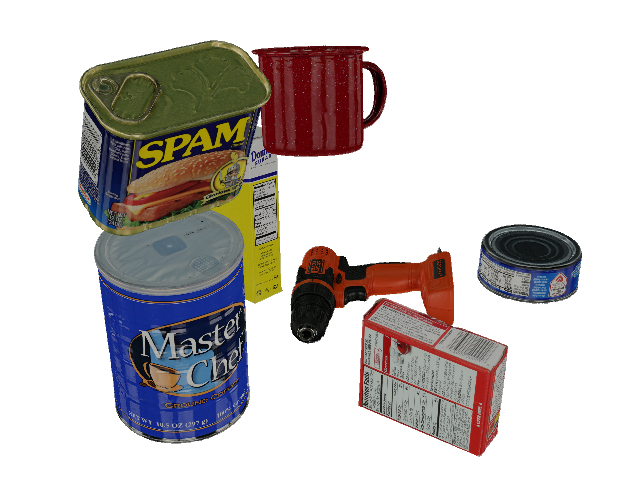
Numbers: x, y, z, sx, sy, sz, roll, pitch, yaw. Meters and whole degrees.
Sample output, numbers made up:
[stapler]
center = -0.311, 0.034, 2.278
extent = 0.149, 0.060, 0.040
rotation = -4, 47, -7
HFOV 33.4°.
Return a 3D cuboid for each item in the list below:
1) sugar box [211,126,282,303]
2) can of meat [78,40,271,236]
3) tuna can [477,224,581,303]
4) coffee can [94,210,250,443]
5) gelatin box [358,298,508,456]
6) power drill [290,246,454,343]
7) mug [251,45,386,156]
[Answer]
[sugar box]
center = -0.086, -0.033, 1.099
extent = 0.048, 0.176, 0.093
rotation = -23, 30, -38
[can of meat]
center = -0.085, -0.056, 0.603
extent = 0.101, 0.057, 0.084
rotation = -19, -33, -30
[tuna can]
center = 0.178, 0.018, 0.907
extent = 0.086, 0.034, 0.086
rotation = 2, 26, -1
[coffee can]
center = -0.104, 0.060, 0.771
extent = 0.103, 0.140, 0.103
rotation = 0, 34, 0
[gelatin box]
center = 0.068, 0.084, 0.658
extent = 0.089, 0.073, 0.030
rotation = 20, 41, 26
[power drill]
center = 0.060, 0.061, 1.237
extent = 0.187, 0.057, 0.184
rotation = 1, 28, 5
[mug]
center = 0.003, -0.114, 0.858
extent = 0.117, 0.081, 0.093
rotation = -10, 15, -33
